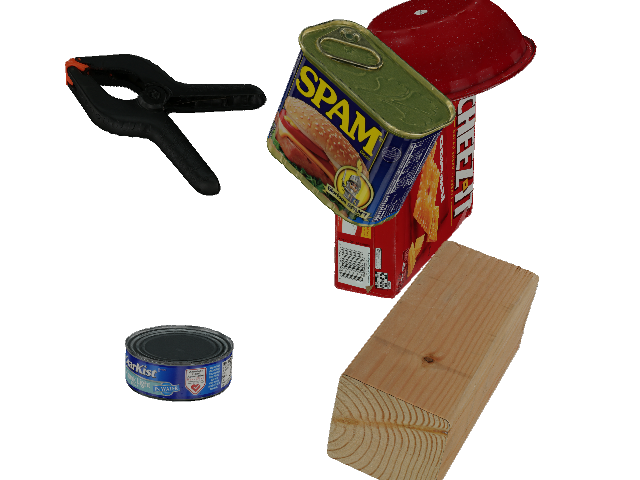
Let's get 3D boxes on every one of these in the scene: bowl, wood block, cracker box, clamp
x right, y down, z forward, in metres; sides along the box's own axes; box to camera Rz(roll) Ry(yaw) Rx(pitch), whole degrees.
[{"bbox_3d":[0.090,-0.162,0.871,0.162,0.055,0.162,-15,25,7],"label":"bowl"},{"bbox_3d":[0.095,0.097,0.864,0.091,0.090,0.205,22,38,19],"label":"wood block"},{"bbox_3d":[0.088,-0.063,1.045,0.072,0.164,0.213,12,29,25],"label":"cracker box"},{"bbox_3d":[-0.133,-0.119,0.918,0.171,0.120,0.039,32,-39,3],"label":"clamp"}]

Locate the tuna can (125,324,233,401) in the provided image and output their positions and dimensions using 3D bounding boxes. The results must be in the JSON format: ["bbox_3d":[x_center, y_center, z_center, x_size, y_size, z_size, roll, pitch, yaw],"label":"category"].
[{"bbox_3d":[-0.113,0.097,0.850,0.086,0.034,0.086,4,15,-1],"label":"tuna can"}]

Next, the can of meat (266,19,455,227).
[{"bbox_3d":[0.020,-0.069,0.651,0.057,0.084,0.102,-27,63,-41],"label":"can of meat"}]
